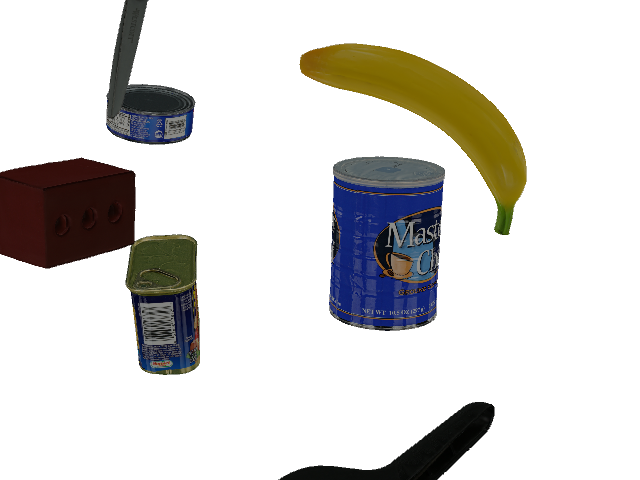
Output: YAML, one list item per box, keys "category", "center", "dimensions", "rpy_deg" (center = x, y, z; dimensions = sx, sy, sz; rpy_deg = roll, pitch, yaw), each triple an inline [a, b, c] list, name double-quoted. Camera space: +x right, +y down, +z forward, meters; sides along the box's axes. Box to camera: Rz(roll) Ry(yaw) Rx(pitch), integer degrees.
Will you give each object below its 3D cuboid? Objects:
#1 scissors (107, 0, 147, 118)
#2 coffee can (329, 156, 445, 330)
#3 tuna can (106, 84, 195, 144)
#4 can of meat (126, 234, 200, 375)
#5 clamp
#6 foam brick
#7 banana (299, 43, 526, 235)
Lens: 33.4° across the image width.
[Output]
- category: "scissors"
  center: [-0.106, -0.183, 0.738]
  dimensions: [0.096, 0.202, 0.016]
  rpy_deg: [-5, -11, -7]
- category: "coffee can"
  center: [0.061, 0.000, 0.993]
  dimensions: [0.103, 0.140, 0.103]
  rpy_deg: [1, 16, -1]
- category: "tuna can"
  center: [-0.167, -0.124, 1.047]
  dimensions: [0.086, 0.034, 0.086]
  rpy_deg: [6, 25, -3]
- category: "can of meat"
  center: [-0.131, 0.054, 0.909]
  dimensions: [0.057, 0.084, 0.102]
  rpy_deg: [-3, 26, -5]
- category: "clamp"
  center: [0.037, 0.161, 0.645]
  dimensions: [0.210, 0.036, 0.164]
  rpy_deg: [-5, 29, -3]
- category: "foam brick"
  center: [-0.166, -0.020, 0.690]
  dimensions: [0.051, 0.053, 0.078]
  rpy_deg: [17, 22, 33]
- category: "banana"
  center: [0.079, -0.089, 0.760]
  dimensions: [0.198, 0.069, 0.037]
  rpy_deg: [40, 6, 0]
